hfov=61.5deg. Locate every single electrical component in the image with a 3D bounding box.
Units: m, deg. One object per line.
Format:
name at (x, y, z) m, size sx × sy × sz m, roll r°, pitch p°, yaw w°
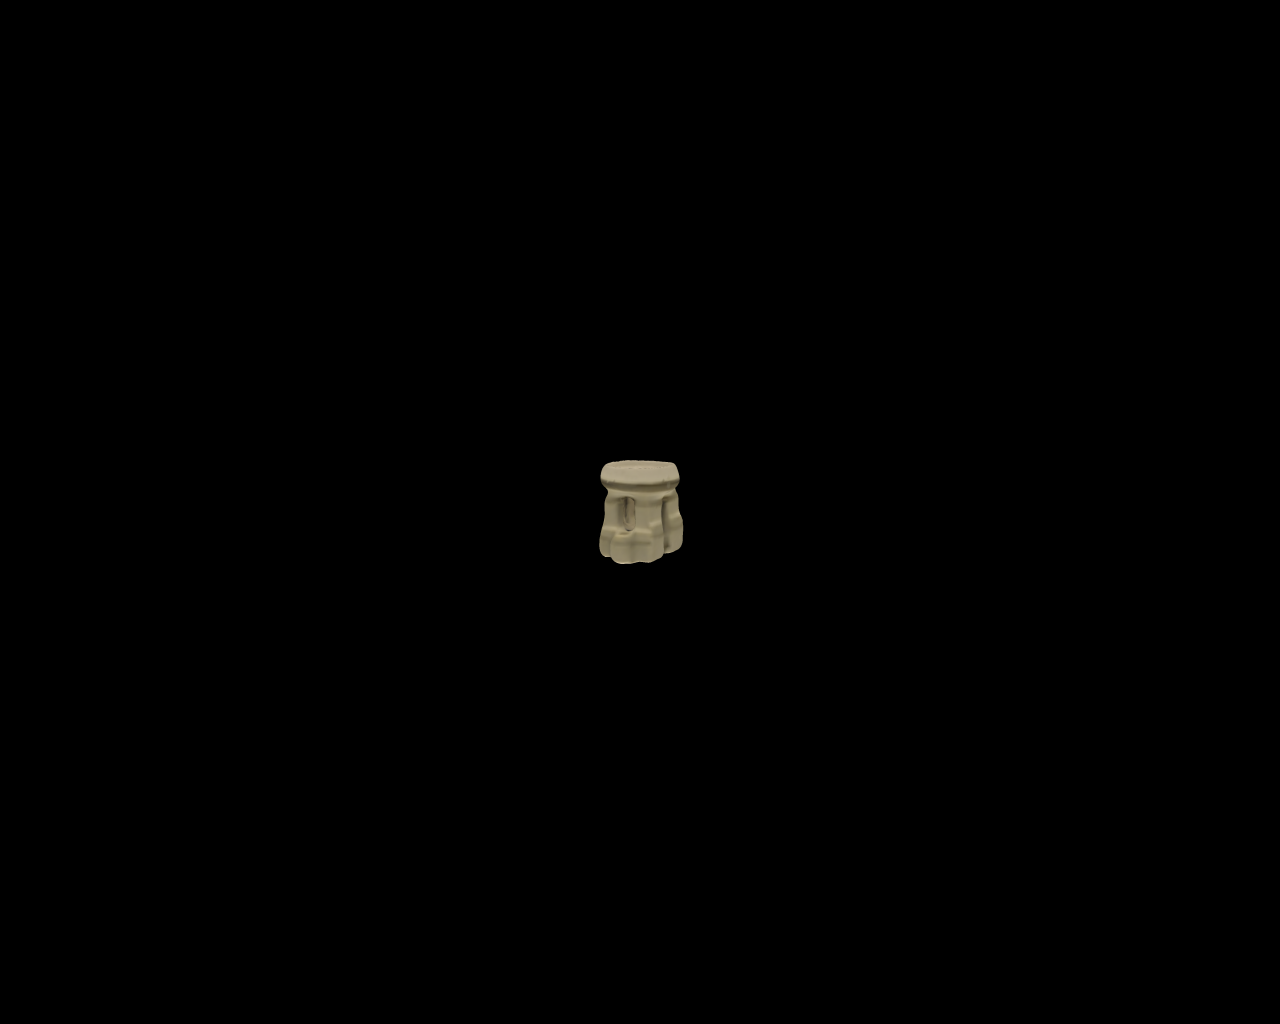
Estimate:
electrical component at (0.001, -0.003, 0.650) m, size 0.048 × 0.055 × 0.066 m, roll 6°, pitch 13°, yaw 27°
